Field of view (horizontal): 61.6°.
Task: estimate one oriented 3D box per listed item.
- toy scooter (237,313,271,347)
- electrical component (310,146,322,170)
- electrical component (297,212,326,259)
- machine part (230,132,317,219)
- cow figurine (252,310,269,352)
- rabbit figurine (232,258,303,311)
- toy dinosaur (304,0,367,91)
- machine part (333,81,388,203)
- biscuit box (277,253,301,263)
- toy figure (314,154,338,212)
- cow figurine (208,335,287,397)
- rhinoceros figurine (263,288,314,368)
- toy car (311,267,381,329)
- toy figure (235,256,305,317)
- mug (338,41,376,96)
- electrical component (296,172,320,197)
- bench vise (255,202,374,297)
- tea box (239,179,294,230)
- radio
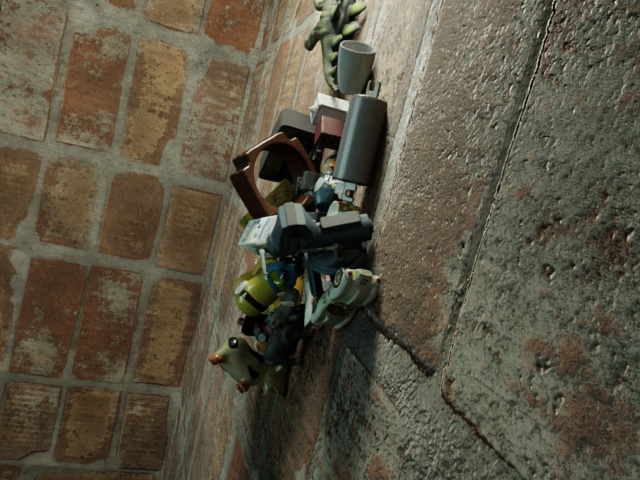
[{"bbox_3d":[-0.138,0.229,1.366,0.184,0.135,0.075,-150,75,-70],"label":"toy scooter"},{"bbox_3d":[-0.015,-0.211,1.442,0.063,0.021,0.094,-83,16,-51],"label":"electrical component"},{"bbox_3d":[-0.003,-0.004,1.228,0.134,0.058,0.114,-161,82,-72],"label":"electrical component"},{"bbox_3d":[-0.114,-0.154,1.370,0.201,0.201,0.087,-39,18,-33],"label":"machine part"},{"bbox_3d":[-0.158,0.233,1.534,0.098,0.068,0.167,154,130,-75],"label":"cow figurine"},{"bbox_3d":[-0.133,0.119,1.364,0.122,0.173,0.162,-124,44,-72],"label":"rabbit figurine"},{"bbox_3d":[0.039,-0.549,1.382,0.198,0.105,0.471,143,134,-62],"label":"toy dinosaur"},{"bbox_3d":[0.079,-0.196,1.068,0.079,0.079,0.243,-152,74,-72],"label":"machine part"},{"bbox_3d":[-0.094,0.072,1.453,0.063,0.059,0.202,-119,44,-65],"label":"biscuit box"},{"bbox_3d":[0.024,-0.138,1.219,0.064,0.057,0.154,-8,57,33],"label":"toy figure"},{"bbox_3d":[-0.164,0.314,1.331,0.127,0.195,0.085,-47,0,-25],"label":"cow figurine"},{"bbox_3d":[-0.077,0.200,1.234,0.073,0.112,0.190,-118,43,-68],"label":"rhinoceros figurine"},{"bbox_3d":[0.043,0.109,0.986,0.201,0.073,0.056,127,153,-53],"label":"toy car"},{"bbox_3d":[-0.118,0.108,1.265,0.089,0.180,0.082,62,-175,28],"label":"toy figure"},{"bbox_3d":[0.072,-0.387,1.213,0.110,0.081,0.107,-111,27,-52],"label":"mug"},{"bbox_3d":[-0.010,-0.135,1.307,0.119,0.075,0.047,156,123,-73],"label":"electrical component"},{"bbox_3d":[-0.005,0.037,1.024,0.129,0.224,0.240,-120,15,-45],"label":"bench vise"},{"bbox_3d":[-0.124,-0.075,1.455,0.169,0.098,0.068,-43,3,-28],"label":"tea box"},{"bbox_3d":[-0.081,-0.253,1.508,0.229,0.131,0.073,125,151,-51],"label":"radio"}]
